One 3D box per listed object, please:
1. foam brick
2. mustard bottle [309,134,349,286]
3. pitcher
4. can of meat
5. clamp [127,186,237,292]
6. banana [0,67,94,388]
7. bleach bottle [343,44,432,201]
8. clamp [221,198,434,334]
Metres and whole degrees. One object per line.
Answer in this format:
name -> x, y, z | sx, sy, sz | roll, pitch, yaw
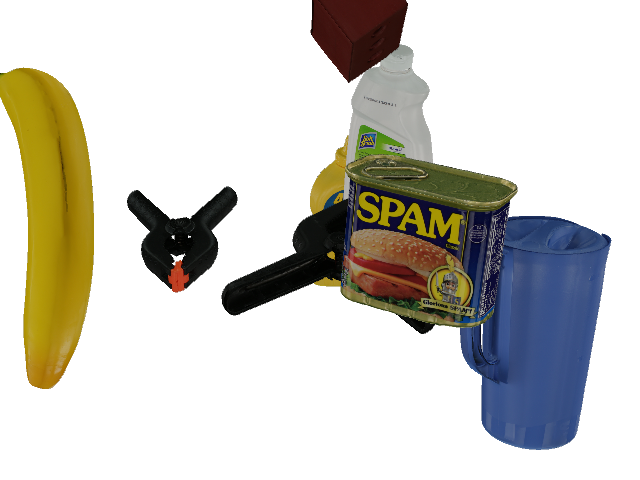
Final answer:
foam brick -> 0.028, -0.166, 0.802 | 0.053, 0.051, 0.078 | -35, -11, -8
mustard bottle -> 0.034, -0.039, 1.307 | 0.096, 0.192, 0.058 | -6, 30, -19
pitcher -> 0.229, 0.102, 1.167 | 0.149, 0.243, 0.145 | 5, 18, 12
can of meat -> 0.063, 0.000, 0.657 | 0.102, 0.084, 0.057 | 15, 23, 26
clamp -> -0.138, -0.009, 1.130 | 0.120, 0.039, 0.171 | -12, 38, -7
banana -> -0.152, -0.020, 0.596 | 0.037, 0.198, 0.070 | 1, -23, -36
bleach bottle -> 0.077, -0.077, 1.096 | 0.103, 0.251, 0.068 | 13, 34, 15
clamp -> 0.028, 0.017, 0.884 | 0.165, 0.036, 0.209 | 9, 26, 13
